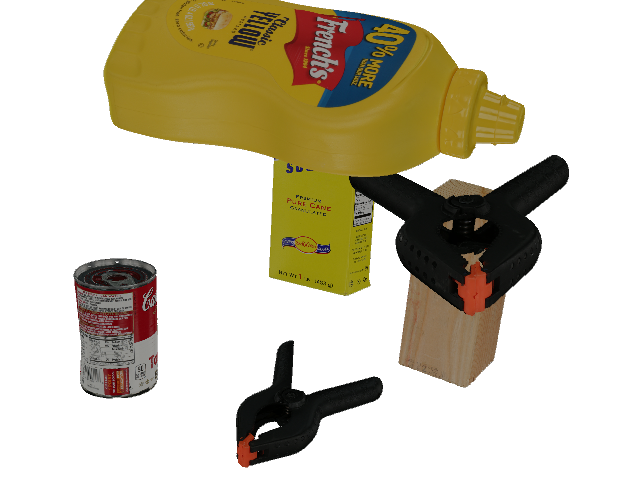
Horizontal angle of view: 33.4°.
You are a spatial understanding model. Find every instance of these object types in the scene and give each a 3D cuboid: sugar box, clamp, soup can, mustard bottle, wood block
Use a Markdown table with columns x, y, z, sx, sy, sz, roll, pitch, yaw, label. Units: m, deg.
| x | y | z | sx | sy | sz | roll | pitch | yaw | label |
| --- | --- | --- | --- | --- | --- | --- | --- | --- | --- |
| 0.002 | -0.046 | 0.966 | 0.093 | 0.176 | 0.048 | 11 | 18 | 34 | sugar box |
| 0.090 | -0.014 | 0.735 | 0.165 | 0.036 | 0.209 | 2 | 27 | 11 | clamp |
| -0.172 | 0.074 | 0.901 | 0.068 | 0.102 | 0.068 | 2 | 18 | -1 | soup can |
| 0.001 | -0.074 | 0.509 | 0.192 | 0.058 | 0.096 | 14 | 43 | 16 | mustard bottle |
| 0.158 | 0.048 | 1.212 | 0.090 | 0.206 | 0.090 | 18 | 25 | 26 | wood block |
| -0.033 | 0.157 | 1.045 | 0.120 | 0.039 | 0.171 | 21 | 34 | 36 | clamp |
